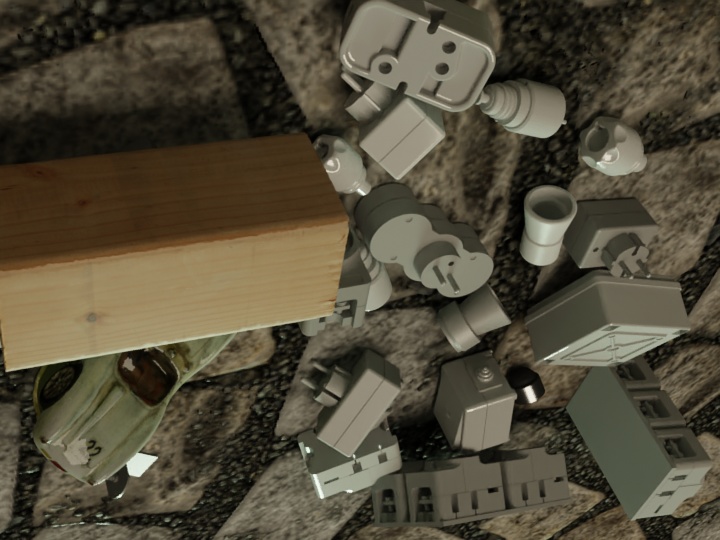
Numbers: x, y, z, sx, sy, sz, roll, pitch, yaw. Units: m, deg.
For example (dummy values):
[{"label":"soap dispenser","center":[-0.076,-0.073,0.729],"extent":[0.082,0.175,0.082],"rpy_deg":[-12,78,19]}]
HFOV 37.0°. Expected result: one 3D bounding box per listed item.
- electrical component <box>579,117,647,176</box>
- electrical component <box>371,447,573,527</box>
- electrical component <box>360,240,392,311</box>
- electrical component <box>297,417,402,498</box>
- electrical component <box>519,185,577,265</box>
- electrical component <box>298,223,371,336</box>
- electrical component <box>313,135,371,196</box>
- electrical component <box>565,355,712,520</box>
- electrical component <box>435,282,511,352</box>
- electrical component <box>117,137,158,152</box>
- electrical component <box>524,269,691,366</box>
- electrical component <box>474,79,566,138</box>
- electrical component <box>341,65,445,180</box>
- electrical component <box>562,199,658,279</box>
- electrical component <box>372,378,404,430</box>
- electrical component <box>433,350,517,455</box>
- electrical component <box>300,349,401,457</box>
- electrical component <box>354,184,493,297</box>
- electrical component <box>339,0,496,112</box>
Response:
[{"label":"electrical component","center":[0.211,-0.097,0.878],"extent":[0.062,0.043,0.043],"rpy_deg":[19,123,-42]},{"label":"electrical component","center":[0.114,0.221,1.106],"extent":[0.186,0.060,0.105],"rpy_deg":[1,168,-39]},{"label":"electrical component","center":[0.000,0.000,0.872],"extent":[0.040,0.040,0.078],"rpy_deg":[-24,140,-2]},{"label":"electrical component","center":[-0.009,0.180,1.054],"extent":[0.089,0.050,0.055],"rpy_deg":[-19,140,-7]},{"label":"electrical component","center":[0.158,-0.035,0.919],"extent":[0.044,0.044,0.065],"rpy_deg":[-15,144,-13]},{"label":"electrical component","center":[-0.031,-0.004,0.813],"extent":[0.050,0.089,0.055],"rpy_deg":[-10,137,-20]},{"label":"electrical component","center":[-0.012,-0.073,0.792],"extent":[0.035,0.035,0.061],"rpy_deg":[-38,141,14]},{"label":"electrical component","center":[0.292,0.172,1.127],"extent":[0.062,0.150,0.089],"rpy_deg":[0,133,-26]},{"label":"electrical component","center":[0.102,0.043,0.969],"extent":[0.055,0.045,0.045],"rpy_deg":[-33,140,8]},{"label":"electrical component","center":[-0.140,-0.042,0.740],"extent":[0.050,0.055,0.089],"rpy_deg":[-30,140,5]},{"label":"electrical component","center":[0.230,0.048,1.007],"extent":[0.109,0.056,0.109],"rpy_deg":[5,154,-32]},{"label":"electrical component","center":[0.117,-0.123,0.802],"extent":[0.078,0.040,0.040],"rpy_deg":[6,130,-33]},{"label":"electrical component","center":[0.015,-0.113,0.746],"extent":[0.077,0.065,0.047],"rpy_deg":[41,110,-17]},{"label":"electrical component","center":[0.227,-0.020,0.943],"extent":[0.066,0.076,0.047],"rpy_deg":[-4,135,-24]},{"label":"electrical component","center":[0.017,0.123,1.019],"extent":[0.035,0.035,0.061],"rpy_deg":[23,118,-42]},{"label":"electrical component","center":[0.110,0.127,1.051],"extent":[0.061,0.061,0.096],"rpy_deg":[-15,139,-13]},{"label":"electrical component","center":[-0.017,0.110,0.974],"extent":[0.076,0.047,0.083],"rpy_deg":[33,105,-10]},{"label":"electrical component","center":[0.059,-0.011,0.867],"extent":[0.052,0.073,0.138],"rpy_deg":[-43,137,19]},{"label":"electrical component","center":[0.037,-0.151,0.700],"extent":[0.095,0.059,0.053],"rpy_deg":[20,127,-12]}]
